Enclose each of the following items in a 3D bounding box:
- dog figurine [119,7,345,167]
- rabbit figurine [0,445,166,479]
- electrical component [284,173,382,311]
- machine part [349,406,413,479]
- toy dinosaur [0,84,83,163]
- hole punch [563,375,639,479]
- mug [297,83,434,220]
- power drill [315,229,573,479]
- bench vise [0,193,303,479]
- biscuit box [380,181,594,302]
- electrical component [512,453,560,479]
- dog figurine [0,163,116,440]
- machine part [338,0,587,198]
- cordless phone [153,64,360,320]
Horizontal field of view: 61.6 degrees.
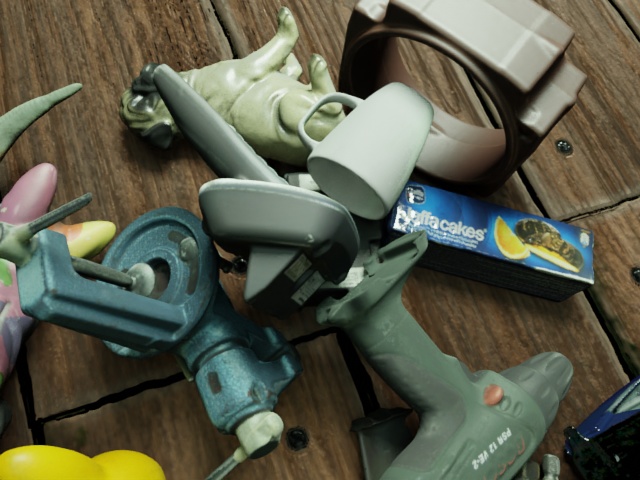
[{"bbox_3d":[-0.083,-0.112,0.530,0.191,0.121,0.172,-28,64,-6],"label":"dog figurine"},{"bbox_3d":[-0.186,0.195,0.361,0.173,0.162,0.122,-20,58,-34],"label":"rabbit figurine"},{"bbox_3d":[-0.001,-0.002,0.509,0.115,0.058,0.134,0,67,-11],"label":"electrical component"},{"bbox_3d":[0.061,0.209,0.439,0.084,0.039,0.139,-6,69,-6],"label":"machine part"},{"bbox_3d":[-0.377,-0.004,0.409,0.405,0.192,0.131,-23,75,-34],"label":"toy dinosaur"},{"bbox_3d":[0.290,0.189,0.464,0.116,0.092,0.142,-40,81,15],"label":"hole punch"},{"bbox_3d":[0.042,-0.089,0.472,0.110,0.080,0.107,36,73,9],"label":"mug"},{"bbox_3d":[0.102,0.098,0.437,0.232,0.086,0.207,-36,100,-34],"label":"power drill"},{"bbox_3d":[-0.118,0.056,0.386,0.129,0.240,0.224,-31,58,15],"label":"bench vise"},{"bbox_3d":[0.159,0.002,0.528,0.203,0.062,0.059,15,65,-3],"label":"biscuit box"},{"bbox_3d":[0.167,0.229,0.446,0.078,0.045,0.102,19,65,-31],"label":"electrical component"},{"bbox_3d":[-0.244,0.047,0.399,0.219,0.192,0.108,-55,128,-21],"label":"dog figurine"},{"bbox_3d":[0.119,-0.143,0.508,0.201,0.201,0.087,38,71,8],"label":"machine part"},{"bbox_3d":[-0.057,-0.039,0.408,0.089,0.146,0.184,-39,73,-2],"label":"cordless phone"}]
